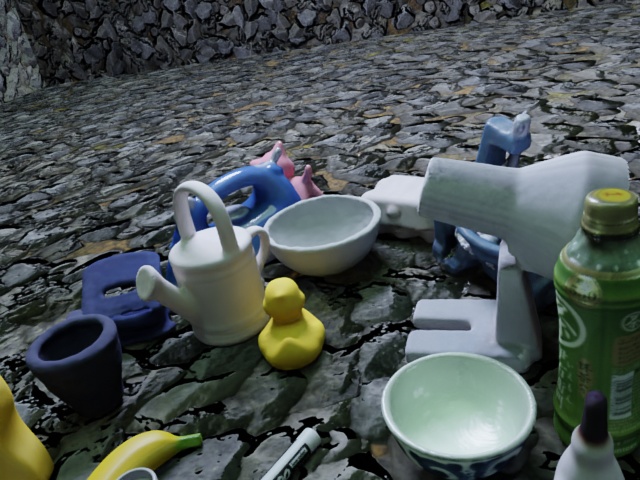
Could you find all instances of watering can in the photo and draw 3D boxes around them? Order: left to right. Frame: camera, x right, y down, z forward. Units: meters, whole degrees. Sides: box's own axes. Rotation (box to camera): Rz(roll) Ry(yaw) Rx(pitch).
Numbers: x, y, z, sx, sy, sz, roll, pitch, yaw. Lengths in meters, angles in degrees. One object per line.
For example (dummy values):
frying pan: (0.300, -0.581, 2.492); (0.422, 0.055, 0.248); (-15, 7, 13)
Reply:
watering can: (-0.131, 0.025, 0.678); (0.100, 0.194, 0.173); (2, 30, 24)

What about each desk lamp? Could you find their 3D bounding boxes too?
desk lamp: (0.177, 0.019, 0.552); (0.202, 0.214, 0.118); (-1, 29, 19)

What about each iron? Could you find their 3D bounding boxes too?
iron: (-0.134, -0.033, 0.849); (0.259, 0.142, 0.118); (-30, 33, -32)

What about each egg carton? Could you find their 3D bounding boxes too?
egg carton: (0.133, -0.048, 0.854); (0.149, 0.069, 0.107); (9, 34, 34)

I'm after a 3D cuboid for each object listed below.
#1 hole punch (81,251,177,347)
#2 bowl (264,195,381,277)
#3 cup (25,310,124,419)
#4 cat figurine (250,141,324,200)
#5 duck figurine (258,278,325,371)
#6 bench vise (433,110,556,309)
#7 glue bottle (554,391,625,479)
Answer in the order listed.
hole punch: (-0.249, 0.076, 0.740); (0.108, 0.091, 0.101); (-14, 27, -5)
bowl: (0.007, 0.003, 0.800); (0.167, 0.075, 0.167); (-9, 27, 5)
cup: (-0.254, 0.136, 0.622); (0.092, 0.095, 0.117); (-19, 28, -14)
cat figurine: (-0.058, -0.111, 0.995); (0.127, 0.118, 0.067); (13, 36, 39)
duck figurine: (-0.037, 0.086, 0.644); (0.077, 0.086, 0.104); (-11, 27, 1)
bench vise: (0.184, -0.044, 0.662); (0.206, 0.220, 0.122); (16, 38, 42)
glue bottle: (0.158, 0.157, 0.338); (0.037, 0.173, 0.078); (16, 38, 42)
